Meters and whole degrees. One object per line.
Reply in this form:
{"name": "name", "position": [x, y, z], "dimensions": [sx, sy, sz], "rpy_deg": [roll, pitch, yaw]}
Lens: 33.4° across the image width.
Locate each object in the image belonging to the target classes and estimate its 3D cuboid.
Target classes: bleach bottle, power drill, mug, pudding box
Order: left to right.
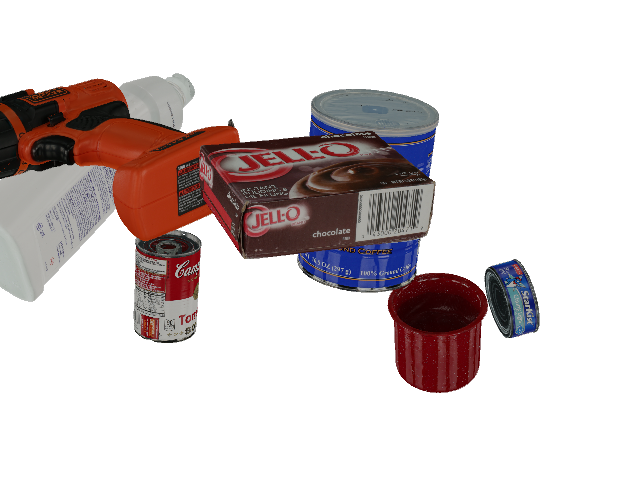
{"name": "power drill", "position": [-0.162, -0.057, 0.722], "dimensions": [0.188, 0.057, 0.184], "rpy_deg": [21, 34, 33]}
{"name": "bleach bottle", "position": [-0.200, -0.064, 0.956], "dimensions": [0.068, 0.102, 0.250], "rpy_deg": [28, 54, 21]}
{"name": "pudding box", "position": [-0.004, -0.029, 0.607], "dimensions": [0.113, 0.039, 0.090], "rpy_deg": [-5, 27, -20]}
{"name": "mug", "position": [0.115, 0.083, 1.028], "dimensions": [0.093, 0.081, 0.117], "rpy_deg": [6, 37, 15]}

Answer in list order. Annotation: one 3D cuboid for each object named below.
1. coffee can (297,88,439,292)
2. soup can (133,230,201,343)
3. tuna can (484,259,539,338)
{"name": "coffee can", "position": [0.037, -0.042, 0.876], "dimensions": [0.103, 0.140, 0.103], "rpy_deg": [5, 24, -2]}
{"name": "soup can", "position": [-0.161, 0.048, 1.116], "dimensions": [0.068, 0.102, 0.068], "rpy_deg": [5, 22, -2]}
{"name": "tuna can", "position": [0.215, 0.066, 1.207], "dimensions": [0.033, 0.086, 0.086], "rpy_deg": [-15, 2, -6]}
